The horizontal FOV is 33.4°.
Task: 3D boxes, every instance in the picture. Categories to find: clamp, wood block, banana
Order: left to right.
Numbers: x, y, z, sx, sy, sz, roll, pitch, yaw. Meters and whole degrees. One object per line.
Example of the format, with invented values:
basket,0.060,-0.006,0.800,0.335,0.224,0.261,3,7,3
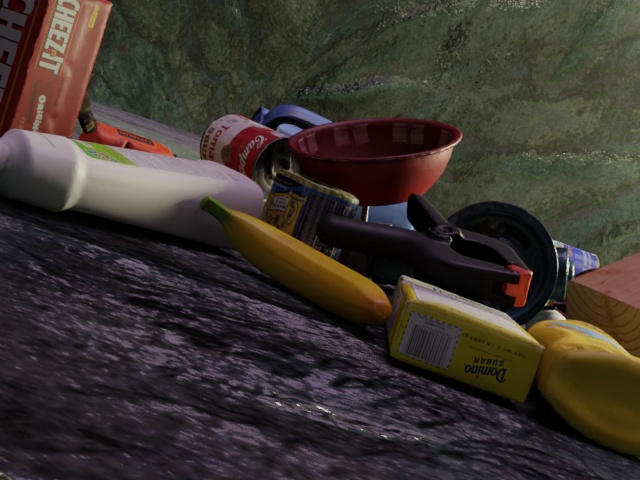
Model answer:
banana,-0.012,0.024,0.803,0.198,0.037,0.069,28,3,36
clamp,0.081,0.007,0.818,0.120,0.039,0.172,-16,29,-31
wood block,0.315,0.059,0.919,0.205,0.091,0.090,-17,27,-32

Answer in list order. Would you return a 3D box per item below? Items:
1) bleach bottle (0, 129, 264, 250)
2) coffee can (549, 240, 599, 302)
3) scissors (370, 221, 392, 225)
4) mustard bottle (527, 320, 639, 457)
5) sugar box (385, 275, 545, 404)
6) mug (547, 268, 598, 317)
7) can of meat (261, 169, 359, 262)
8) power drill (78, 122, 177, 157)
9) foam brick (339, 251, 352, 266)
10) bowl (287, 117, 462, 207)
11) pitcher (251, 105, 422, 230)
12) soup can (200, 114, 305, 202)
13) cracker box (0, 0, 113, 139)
bleach bottle,-0.164,-0.045,0.838,0.103,0.068,0.250,24,9,42
coffee can,0.245,0.041,1.271,0.140,0.103,0.103,20,5,-3
scissors,-0.004,-0.021,1.231,0.202,0.016,0.096,8,-7,18
mustard bottle,0.187,0.092,0.738,0.096,0.058,0.191,22,5,1
sugar box,0.095,0.066,0.752,0.093,0.048,0.176,20,1,2
mug,0.292,0.083,1.109,0.117,0.093,0.081,11,13,-19
can of meat,-0.016,-0.010,0.905,0.057,0.084,0.102,18,5,-25
power drill,-0.174,-0.064,1.034,0.184,0.057,0.188,21,6,-35
foam brick,-0.007,0.001,1.004,0.078,0.053,0.051,21,5,0
bowl,0.051,-0.070,0.991,0.162,0.055,0.162,-3,19,1
pitcher,0.007,-0.071,1.359,0.242,0.145,0.149,22,1,-11
soup can,-0.066,-0.081,1.058,0.068,0.068,0.102,16,9,-42
cracker box,-0.288,-0.151,0.898,0.214,0.164,0.072,23,8,37
